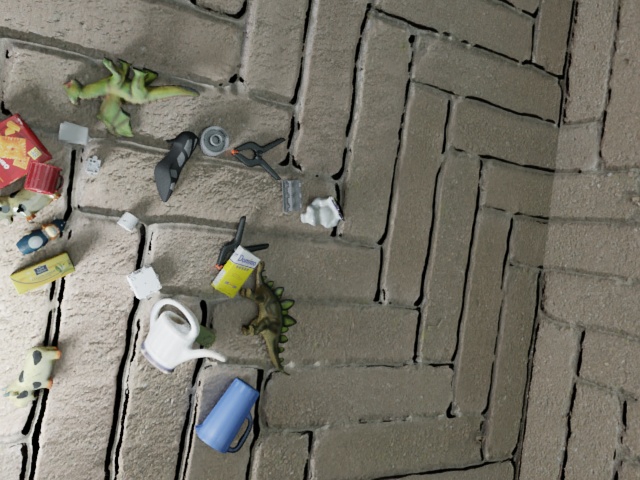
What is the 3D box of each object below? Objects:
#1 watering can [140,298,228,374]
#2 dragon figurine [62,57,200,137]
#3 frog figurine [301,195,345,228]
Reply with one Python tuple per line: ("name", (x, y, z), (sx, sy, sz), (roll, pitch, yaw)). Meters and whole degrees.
("watering can", (-0.470, 0.351, 1.719), (0.223, 0.352, 0.103), (-55, 154, 8))
("dragon figurine", (-0.629, -0.459, 1.711), (0.408, 0.124, 0.241), (17, 102, -25))
("frog figurine", (0.006, -0.103, 2.053), (0.159, 0.125, 0.135), (-24, 117, 12))
